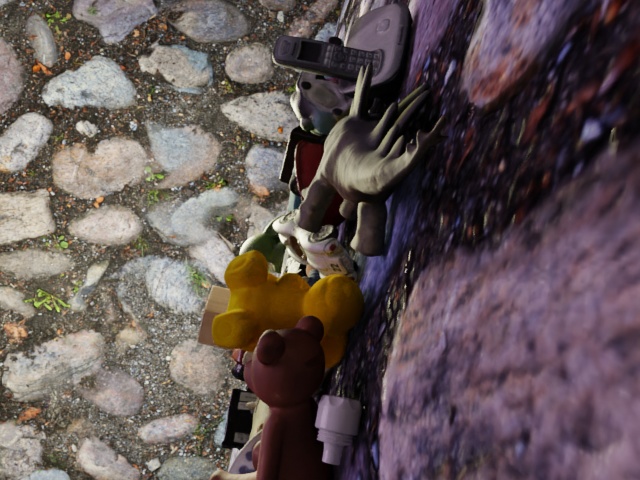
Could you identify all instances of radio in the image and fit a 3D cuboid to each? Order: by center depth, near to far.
[{"bbox_3d":[-0.016,-0.208,1.261,0.229,0.073,0.131,-50,-22,-63],"label":"radio"}]

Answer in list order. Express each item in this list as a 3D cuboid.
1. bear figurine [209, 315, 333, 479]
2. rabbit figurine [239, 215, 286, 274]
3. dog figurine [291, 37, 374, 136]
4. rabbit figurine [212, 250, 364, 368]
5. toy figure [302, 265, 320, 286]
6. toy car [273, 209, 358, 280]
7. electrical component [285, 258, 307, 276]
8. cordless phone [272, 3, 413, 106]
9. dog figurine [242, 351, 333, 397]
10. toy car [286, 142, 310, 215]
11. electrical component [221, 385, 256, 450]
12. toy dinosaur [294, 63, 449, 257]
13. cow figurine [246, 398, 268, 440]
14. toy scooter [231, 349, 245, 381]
[{"bbox_3d":[-0.051,0.183,0.574,0.120,0.132,0.195,-17,-83,-59],"label":"bear figurine"},{"bbox_3d":[-0.092,0.023,1.214,0.121,0.170,0.159,120,162,-65],"label":"rabbit figurine"},{"bbox_3d":[0.027,-0.211,0.905,0.191,0.109,0.219,-59,-10,-23],"label":"dog figurine"},{"bbox_3d":[-0.021,0.093,0.653,0.162,0.173,0.122,51,-144,-38],"label":"rabbit figurine"},{"bbox_3d":[0.004,0.042,0.848,0.057,0.064,0.154,-55,15,25],"label":"toy figure"},{"bbox_3d":[-0.010,0.009,0.765,0.056,0.073,0.202,-36,26,-12],"label":"toy car"},{"bbox_3d":[-0.021,0.058,0.925,0.048,0.074,0.119,-26,18,22],"label":"electrical component"},{"bbox_3d":[0.032,-0.278,0.767,0.088,0.184,0.146,108,174,-69],"label":"cordless phone"},{"bbox_3d":[-0.036,0.182,0.815,0.190,0.121,0.172,84,-157,-70],"label":"dog figurine"},{"bbox_3d":[-0.004,-0.093,1.010,0.109,0.103,0.161,-72,-6,-46],"label":"toy car"},{"bbox_3d":[-0.122,0.339,1.036,0.058,0.115,0.134,112,170,-57],"label":"electrical component"},{"bbox_3d":[0.048,-0.091,0.602,0.472,0.105,0.198,-109,36,-72],"label":"toy dinosaur"},{"bbox_3d":[-0.080,0.306,0.928,0.195,0.085,0.127,-90,22,-61],"label":"cow figurine"},{"bbox_3d":[-0.095,0.172,0.936,0.184,0.075,0.135,46,-116,-84],"label":"toy scooter"}]
